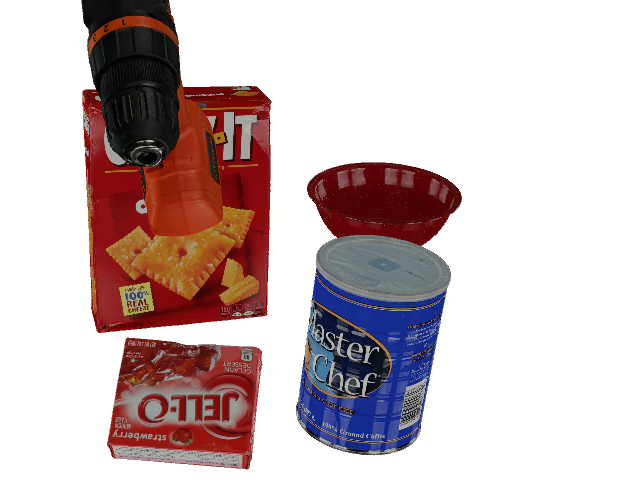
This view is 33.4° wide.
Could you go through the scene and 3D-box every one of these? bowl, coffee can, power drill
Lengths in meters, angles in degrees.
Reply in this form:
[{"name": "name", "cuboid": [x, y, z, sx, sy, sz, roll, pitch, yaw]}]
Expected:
[{"name": "bowl", "cuboid": [0.065, -0.028, 1.123, 0.162, 0.055, 0.162, 2, 26, -1]}, {"name": "coffee can", "cuboid": [0.039, 0.080, 0.832, 0.103, 0.140, 0.103, 6, 24, -3]}, {"name": "power drill", "cuboid": [-0.103, -0.083, 0.680, 0.057, 0.184, 0.187, -9, -33, -2]}]

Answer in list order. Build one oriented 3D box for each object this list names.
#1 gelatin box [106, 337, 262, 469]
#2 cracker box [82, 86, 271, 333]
[{"name": "gelatin box", "cuboid": [-0.084, 0.102, 0.675, 0.089, 0.073, 0.030, 5, -31, 0]}, {"name": "cracker box", "cuboid": [-0.130, -0.029, 0.980, 0.164, 0.214, 0.072, -4, 20, -16]}]
